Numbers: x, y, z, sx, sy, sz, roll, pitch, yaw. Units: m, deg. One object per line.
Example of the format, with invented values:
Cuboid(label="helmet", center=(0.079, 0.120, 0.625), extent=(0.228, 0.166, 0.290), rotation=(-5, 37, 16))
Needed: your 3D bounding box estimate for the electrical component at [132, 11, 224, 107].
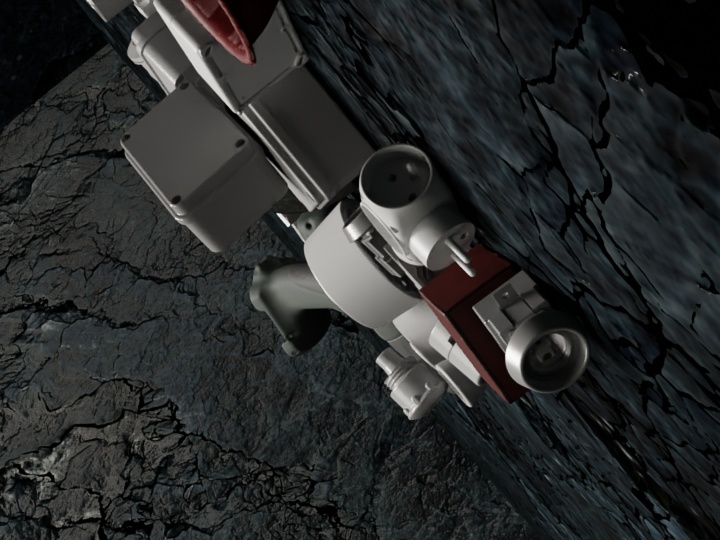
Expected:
Cuboid(label="electrical component", center=(-0.128, -0.172, 0.874), extent=(0.057, 0.078, 0.113), rotation=(46, 175, 15))

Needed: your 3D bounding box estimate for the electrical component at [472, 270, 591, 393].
Cuboid(label="electrical component", center=(0.098, 0.037, 0.600), extent=(0.066, 0.048, 0.055), rotation=(52, -177, -29))

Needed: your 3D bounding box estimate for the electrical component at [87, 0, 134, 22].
Cuboid(label="electrical component", center=(-0.213, -0.268, 0.922), extent=(0.079, 0.077, 0.043), rotation=(53, 175, -27))

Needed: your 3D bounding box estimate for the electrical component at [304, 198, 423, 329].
Cuboid(label="electrical component", center=(0.000, 0.000, 0.907), extent=(0.108, 0.060, 0.108), rotation=(42, -159, -20))

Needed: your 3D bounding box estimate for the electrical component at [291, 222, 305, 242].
Cuboid(label="electrical component", center=(-0.039, -0.051, 1.145), extent=(0.048, 0.055, 0.066), rotation=(47, 174, 40))

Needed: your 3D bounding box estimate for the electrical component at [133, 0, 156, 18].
Cuboid(label="electrical component", center=(-0.171, -0.240, 0.868), extent=(0.057, 0.058, 0.078), rotation=(43, 173, 37))

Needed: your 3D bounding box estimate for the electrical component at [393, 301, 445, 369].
Cuboid(label="electrical component", center=(0.079, 0.054, 0.951), extent=(0.099, 0.064, 0.099), rotation=(40, -174, -5))

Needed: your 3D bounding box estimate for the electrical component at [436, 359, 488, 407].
Cuboid(label="electrical component", center=(0.096, 0.077, 0.875), extent=(0.045, 0.055, 0.045), rotation=(49, 176, 5))

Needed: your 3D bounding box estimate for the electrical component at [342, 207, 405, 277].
Cuboid(label="electrical component", center=(0.020, -0.028, 0.830), extent=(0.055, 0.048, 0.066), rotation=(43, 177, -8))

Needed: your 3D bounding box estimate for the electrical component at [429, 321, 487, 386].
Cuboid(label="electrical component", center=(0.085, 0.049, 0.767), extent=(0.047, 0.055, 0.055), rotation=(44, 174, 22))

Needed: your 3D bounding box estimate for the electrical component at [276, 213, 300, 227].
Cuboid(label="electrical component", center=(-0.088, -0.112, 1.073), extent=(0.121, 0.063, 0.078), rotation=(49, 175, 9))

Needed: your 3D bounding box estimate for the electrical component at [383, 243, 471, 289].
Cuboid(label="electrical component", center=(0.059, 0.003, 0.722), extent=(0.081, 0.042, 0.064), rotation=(49, 179, 18))

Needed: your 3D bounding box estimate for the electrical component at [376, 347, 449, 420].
Cuboid(label="electrical component", center=(0.041, 0.093, 0.914), extent=(0.062, 0.048, 0.048), rotation=(43, 174, 14))

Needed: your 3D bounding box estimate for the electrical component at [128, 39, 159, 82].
Cuboid(label="electrical component", center=(-0.165, -0.204, 0.967), extent=(0.051, 0.080, 0.080), rotation=(47, 178, -34))

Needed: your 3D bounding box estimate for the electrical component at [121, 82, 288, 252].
Cuboid(label="electrical component", center=(-0.116, -0.078, 0.789), extent=(0.113, 0.078, 0.057), rotation=(46, 177, 42))

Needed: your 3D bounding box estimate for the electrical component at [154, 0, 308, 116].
Cuboid(label="electrical component", center=(-0.084, -0.156, 0.675), extent=(0.061, 0.062, 0.096), rotation=(48, 175, 24))

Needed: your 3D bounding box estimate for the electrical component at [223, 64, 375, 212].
Cuboid(label="electrical component", center=(-0.045, -0.101, 0.778), extent=(0.108, 0.056, 0.109), rotation=(50, 176, -3))

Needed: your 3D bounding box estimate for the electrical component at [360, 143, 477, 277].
Cuboid(label="electrical component", center=(0.041, -0.026, 0.636), extent=(0.079, 0.044, 0.077), rotation=(48, 175, 28))
